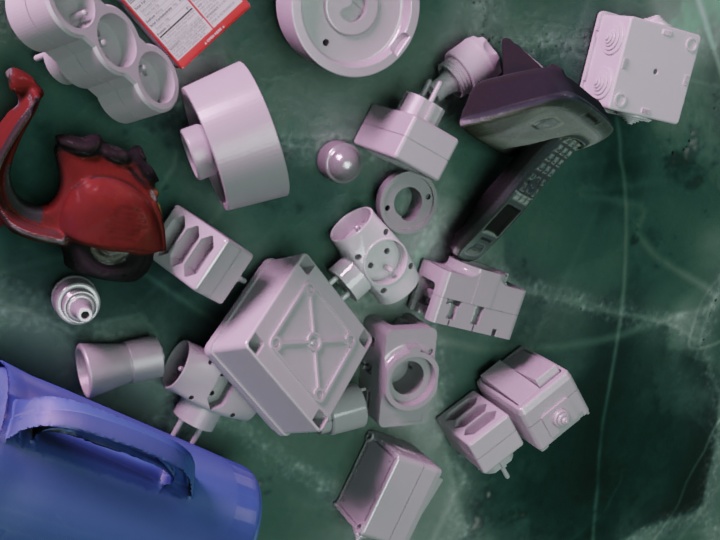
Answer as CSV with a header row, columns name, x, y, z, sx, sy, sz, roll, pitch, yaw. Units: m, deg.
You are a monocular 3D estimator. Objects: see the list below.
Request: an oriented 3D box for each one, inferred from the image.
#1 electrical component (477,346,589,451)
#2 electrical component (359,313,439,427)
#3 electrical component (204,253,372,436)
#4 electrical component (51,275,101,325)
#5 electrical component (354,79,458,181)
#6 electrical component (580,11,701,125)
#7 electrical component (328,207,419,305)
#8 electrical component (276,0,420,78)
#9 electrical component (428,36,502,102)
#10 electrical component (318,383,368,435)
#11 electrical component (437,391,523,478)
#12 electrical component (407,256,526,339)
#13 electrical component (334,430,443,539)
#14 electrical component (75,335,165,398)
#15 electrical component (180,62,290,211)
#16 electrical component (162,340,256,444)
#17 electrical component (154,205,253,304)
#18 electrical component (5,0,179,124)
name,x,y,z,sx,sy,sz,roll,pitch,yaw
electrical component,0.162,0.117,1.001,0.062,0.096,0.061,-36,116,-12
electrical component,0.035,0.090,0.958,0.050,0.056,0.089,-2,105,-24
electrical component,-0.056,0.061,0.884,0.108,0.056,0.108,53,48,-27
electrical component,-0.216,0.026,0.823,0.035,0.061,0.035,-7,107,-23
electrical component,0.045,-0.123,0.888,0.047,0.083,0.075,26,93,-28
electrical component,0.257,-0.184,0.986,0.100,0.048,0.099,8,101,-26
electrical component,0.000,0.000,0.924,0.079,0.044,0.077,-42,117,-9
electrical component,-0.014,-0.209,0.849,0.108,0.060,0.108,-7,107,-23
electrical component,0.086,-0.167,0.917,0.062,0.043,0.043,-37,116,-10
electrical component,-0.029,0.126,0.948,0.078,0.040,0.040,-12,109,-21
electrical component,0.120,0.165,1.013,0.047,0.066,0.076,-35,116,-12
electrical component,0.098,0.022,0.971,0.089,0.050,0.055,14,98,-27
electrical component,0.025,0.206,0.984,0.061,0.062,0.096,23,94,-28
electrical component,-0.190,0.074,0.861,0.065,0.044,0.044,-10,109,-27
electrical component,-0.102,-0.097,0.818,0.060,0.108,0.108,-21,112,-11
electrical component,-0.130,0.108,0.896,0.077,0.043,0.079,28,92,-28
electrical component,-0.118,-0.007,0.861,0.047,0.066,0.077,-56,147,-1
electrical component,-0.202,-0.156,0.777,0.138,0.074,0.052,43,46,-46
